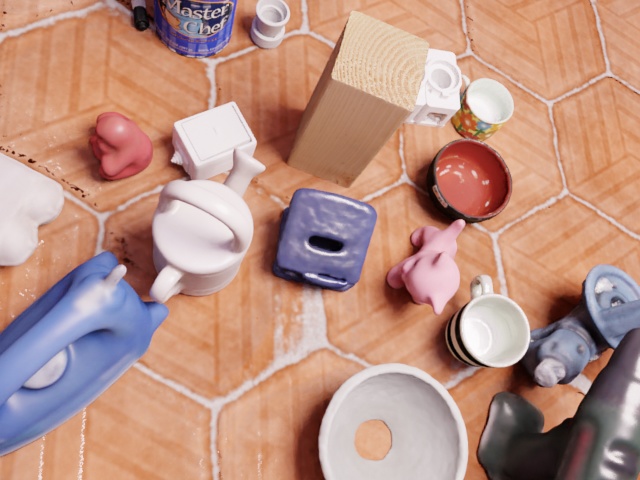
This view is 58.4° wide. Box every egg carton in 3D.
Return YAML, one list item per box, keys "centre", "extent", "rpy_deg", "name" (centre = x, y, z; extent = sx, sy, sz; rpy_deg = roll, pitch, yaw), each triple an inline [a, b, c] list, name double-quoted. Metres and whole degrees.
- centre: [-0.352, -0.042, 0.593]
  extent: [0.150, 0.069, 0.107]
  rpy_deg: [27, 68, -7]
  name: "egg carton"

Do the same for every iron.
- centre: [-0.266, 0.118, 0.530]
  extent: [0.118, 0.141, 0.259]
  rpy_deg: [43, 67, 1]
  name: "iron"

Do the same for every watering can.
- centre: [-0.118, -0.017, 0.585]
  extent: [0.101, 0.193, 0.173]
  rpy_deg: [11, 71, -12]
  name: "watering can"

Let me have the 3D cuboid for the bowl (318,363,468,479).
- centre: [0.072, 0.223, 0.631]
  extent: [0.168, 0.074, 0.167]
  rpy_deg: [5, 72, -14]
  name: "bowl"

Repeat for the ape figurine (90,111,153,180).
- centre: [-0.226, -0.110, 0.638]
  extent: [0.076, 0.092, 0.078]
  rpy_deg: [15, 70, -11]
  name: "ape figurine"

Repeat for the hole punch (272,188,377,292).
- centre: [0.006, 0.002, 0.670]
  extent: [0.109, 0.091, 0.101]
  rpy_deg: [13, 70, -11]
  name: "hole punch"

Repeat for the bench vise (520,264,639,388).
- centre: [0.349, 0.108, 0.666]
  extent: [0.121, 0.219, 0.208]
  rpy_deg: [39, 67, -1]
  name: "bench vise"

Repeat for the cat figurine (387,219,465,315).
- centre: [0.138, 0.029, 0.685]
  extent: [0.067, 0.117, 0.128]
  rpy_deg: [34, 68, -3]
  name: "cat figurine"

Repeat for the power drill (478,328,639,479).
- centre: [0.263, 0.210, 0.616]
  extent: [0.076, 0.208, 0.230]
  rpy_deg: [26, 68, -6]
  name: "power drill"
